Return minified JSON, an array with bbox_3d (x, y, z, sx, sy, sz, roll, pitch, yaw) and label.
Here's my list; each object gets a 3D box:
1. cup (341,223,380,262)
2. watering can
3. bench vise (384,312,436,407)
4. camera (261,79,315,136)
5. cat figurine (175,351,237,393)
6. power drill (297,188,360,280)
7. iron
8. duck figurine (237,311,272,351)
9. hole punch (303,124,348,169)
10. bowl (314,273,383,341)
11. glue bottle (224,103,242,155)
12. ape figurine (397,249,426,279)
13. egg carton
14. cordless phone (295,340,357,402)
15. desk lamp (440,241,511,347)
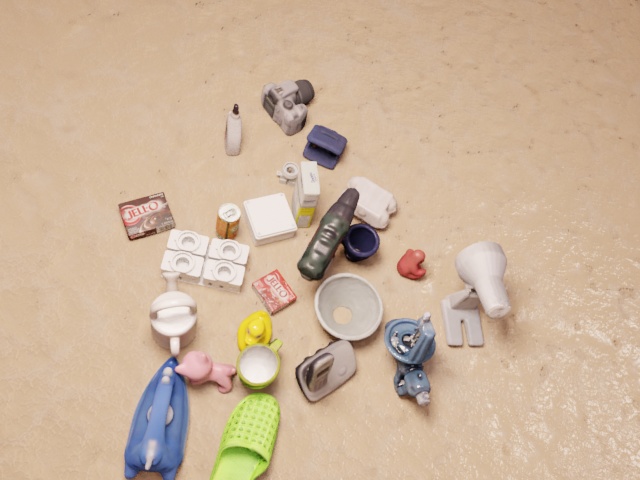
[{"bbox_3d":[0.082,0.015,1.433,0.118,0.095,0.091,7,64,-11],"label":"cup"},{"bbox_3d":[-0.313,0.153,1.213,0.101,0.194,0.172,-25,73,-23],"label":"watering can"},{"bbox_3d":[0.227,0.254,1.285,0.122,0.219,0.207,-23,72,-22],"label":"bench vise"},{"bbox_3d":[-0.072,-0.387,1.581,0.137,0.100,0.143,-32,76,-25],"label":"camera"},{"bbox_3d":[-0.239,0.274,1.218,0.128,0.117,0.067,13,63,-7],"label":"cat figurine"},{"bbox_3d":[0.012,0.005,1.356,0.075,0.208,0.230,28,62,1],"label":"power drill"},{"bbox_3d":[-0.320,0.345,1.151,0.119,0.141,0.258,9,64,-10],"label":"iron"},{"bbox_3d":[-0.144,0.202,1.294,0.077,0.086,0.105,25,62,-1],"label":"duck figurine"},{"bbox_3d":[0.015,-0.266,1.551,0.108,0.091,0.101,25,62,-1],"label":"hole punch"},{"bbox_3d":[0.061,0.168,1.367,0.167,0.074,0.167,6,64,-11],"label":"bowl"},{"bbox_3d":[-0.220,-0.291,1.458,0.037,0.173,0.078,-5,66,-16],"label":"glue bottle"},{"bbox_3d":[0.240,0.055,1.455,0.076,0.092,0.078,-3,66,-15],"label":"ape figurine"},{"bbox_3d":[0.126,-0.099,1.512,0.150,0.069,0.107,31,62,2],"label":"egg carton"},{"bbox_3d":[0.024,0.270,1.247,0.148,0.185,0.094,-32,76,-25],"label":"cordless phone"},{"bbox_3d":[0.382,0.133,1.385,0.118,0.213,0.203,2,65,-13],"label":"desk lamp"}]
